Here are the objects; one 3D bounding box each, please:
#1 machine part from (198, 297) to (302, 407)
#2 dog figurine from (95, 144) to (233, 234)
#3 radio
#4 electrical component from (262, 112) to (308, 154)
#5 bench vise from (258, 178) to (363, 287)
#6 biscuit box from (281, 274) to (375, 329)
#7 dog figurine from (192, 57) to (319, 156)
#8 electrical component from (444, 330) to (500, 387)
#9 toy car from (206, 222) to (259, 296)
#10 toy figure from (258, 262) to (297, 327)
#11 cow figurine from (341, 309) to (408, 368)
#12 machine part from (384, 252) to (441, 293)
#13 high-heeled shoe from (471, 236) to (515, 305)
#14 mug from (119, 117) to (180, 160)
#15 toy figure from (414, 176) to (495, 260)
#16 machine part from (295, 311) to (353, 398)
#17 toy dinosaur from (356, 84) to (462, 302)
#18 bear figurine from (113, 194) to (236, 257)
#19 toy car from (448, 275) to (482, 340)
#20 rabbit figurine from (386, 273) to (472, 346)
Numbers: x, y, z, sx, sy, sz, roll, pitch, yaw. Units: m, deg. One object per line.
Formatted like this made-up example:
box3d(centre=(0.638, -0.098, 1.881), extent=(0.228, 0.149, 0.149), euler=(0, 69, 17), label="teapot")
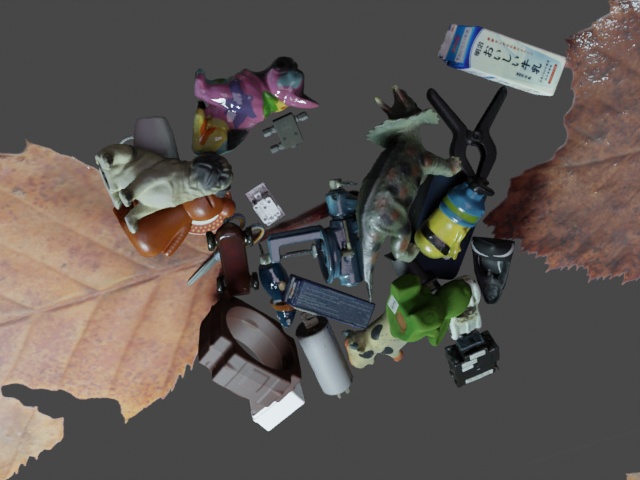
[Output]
box3d(centre=(-0.142, 0.222, 1.079), extent=(0.201, 0.202, 0.087), euler=(34, 108, -24), label="machine part")
box3d(centre=(-0.263, -0.121, 0.912), extent=(0.190, 0.121, 0.172), euler=(-27, 75, -25), label="dog figurine")
box3d(centre=(0.250, -0.033, 1.125), extent=(0.131, 0.073, 0.229), euler=(10, 110, -15), label="radio")
box3d(centre=(-0.060, -0.207, 1.030), extent=(0.094, 0.021, 0.063), euler=(-26, 113, -1), label="electrical component")
box3d(centre=(-0.005, -0.006, 1.068), extent=(0.241, 0.129, 0.223), euler=(-11, 109, -10), label="bench vise")
box3d(centre=(0.021, 0.130, 1.119), extent=(0.202, 0.059, 0.062), euler=(23, 86, -33), label="biscuit box")
box3d(centre=(-0.117, -0.233, 0.961), extent=(0.219, 0.108, 0.191), euler=(3, 107, -10), label="dog figurine")
box3d(centre=(0.354, 0.270, 1.247), extent=(0.115, 0.058, 0.134), euler=(-22, 133, -4), label="electrical component")
box3d(centre=(-0.171, 0.042, 1.069), extent=(0.089, 0.053, 0.201), euler=(-10, 139, -8), label="toy car")
box3d(centre=(-0.083, 0.114, 1.125), extent=(0.058, 0.064, 0.154), euler=(-20, 114, 0), label="toy figure")
box3d(centre=(0.137, 0.210, 1.191), extent=(0.127, 0.086, 0.195), euler=(38, 103, -27), label="cow figurine")
box3d(centre=(0.188, 0.069, 1.096), extent=(0.084, 0.039, 0.138), euler=(-31, 120, 19), label="machine part")
box3d(centre=(0.353, 0.069, 1.114), extent=(0.086, 0.248, 0.145), euler=(6, 90, 22), label="high-heeled shoe")
box3d(centre=(-0.311, -0.169, 0.977), extent=(0.110, 0.081, 0.107), euler=(0, 103, 6), label="mug")
box3d(centre=(0.254, -0.043, 1.033), extent=(0.089, 0.082, 0.180), euler=(30, 119, 3), label="toy figure")
box3d(centre=(0.011, 0.256, 1.190), extent=(0.079, 0.079, 0.243), euler=(-24, 114, -1), label="machine part")
box3d(centre=(0.129, -0.090, 0.984), extent=(0.192, 0.131, 0.404), euler=(25, 84, -37), label="toy dinosaur")
box3d(centre=(-0.267, -0.055, 0.994), extent=(0.196, 0.132, 0.120), euler=(-37, 114, -14), label="bear figurine")
box3d(centre=(0.319, 0.155, 1.196), extent=(0.073, 0.056, 0.201), euler=(-20, 132, -2), label="toy car")
box3d(centre=(0.228, 0.143, 1.067), extent=(0.170, 0.121, 0.158), euler=(-16, 136, -21), label="rabbit figurine")
